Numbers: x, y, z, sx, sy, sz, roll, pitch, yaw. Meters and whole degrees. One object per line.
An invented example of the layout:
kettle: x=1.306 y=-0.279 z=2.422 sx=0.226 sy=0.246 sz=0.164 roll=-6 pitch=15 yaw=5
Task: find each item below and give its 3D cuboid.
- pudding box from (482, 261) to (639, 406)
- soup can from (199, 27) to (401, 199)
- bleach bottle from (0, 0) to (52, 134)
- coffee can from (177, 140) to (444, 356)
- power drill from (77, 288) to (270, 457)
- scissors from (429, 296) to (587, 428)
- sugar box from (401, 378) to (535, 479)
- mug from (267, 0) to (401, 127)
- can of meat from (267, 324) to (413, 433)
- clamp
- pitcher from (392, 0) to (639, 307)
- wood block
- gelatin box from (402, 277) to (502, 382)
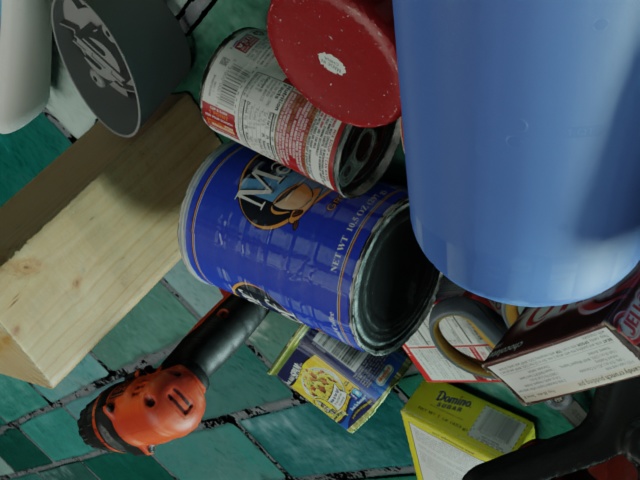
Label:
pudding box: x=0.145 y=0.035 z=0.548 sx=0.039 sy=0.090 sz=0.114 roll=45 pitch=152 yaw=-2
soup can: x=-0.011 y=-0.075 z=0.613 sx=0.102 sy=0.068 sz=0.068 roll=28 pitch=148 yaw=25
bleach bottle: x=-0.236 y=-0.182 z=0.751 sx=0.102 sy=0.068 sz=0.251 roll=38 pitch=149 yaw=7
coffee can: x=-0.004 y=0.001 z=0.671 sx=0.140 sy=0.102 sz=0.103 roll=21 pitch=145 yaw=34
power drill: x=-0.097 y=0.085 z=0.811 sx=0.057 sy=0.187 sz=0.185 roll=47 pitch=149 yaw=-12
scissors: x=0.157 y=0.082 z=0.664 sx=0.201 sy=0.016 sz=0.096 roll=31 pitch=125 yaw=-22
sugar box: x=0.122 y=0.185 z=0.827 sx=0.093 sy=0.048 sz=0.176 roll=23 pitch=150 yaw=31
mug: x=0.025 y=-0.116 z=0.499 sx=0.093 sy=0.081 sz=0.117 roll=13 pitch=140 yaw=41
can of meat: x=0.015 y=0.097 z=0.826 sx=0.084 sy=0.057 sz=0.102 roll=38 pitch=152 yaw=4
clamp: x=0.170 y=0.117 z=0.548 sx=0.120 sy=0.171 sz=0.039 roll=48 pitch=-179 yaw=1
pitcher: x=0.098 y=-0.086 z=0.397 sx=0.149 sy=0.144 sz=0.243 roll=43 pitch=154 yaw=34
wood block: x=-0.160 y=-0.005 z=0.745 sx=0.091 sy=0.205 sz=0.090 roll=4 pitch=134 yaw=47
gelatin box: x=0.090 y=0.059 z=0.710 sx=0.089 sy=0.030 sz=0.073 roll=-10 pitch=123 yaw=52
